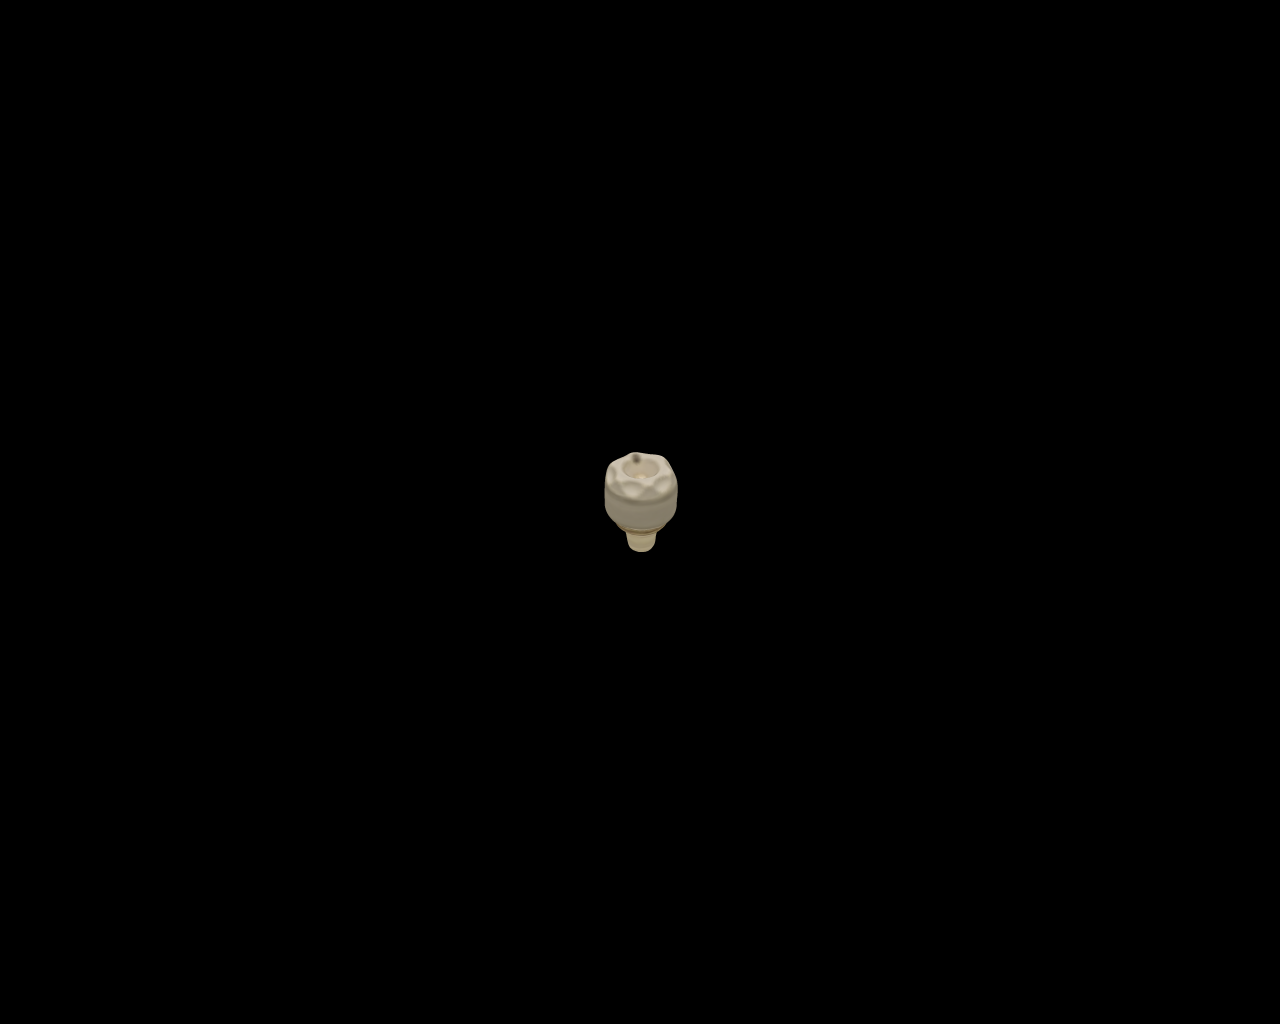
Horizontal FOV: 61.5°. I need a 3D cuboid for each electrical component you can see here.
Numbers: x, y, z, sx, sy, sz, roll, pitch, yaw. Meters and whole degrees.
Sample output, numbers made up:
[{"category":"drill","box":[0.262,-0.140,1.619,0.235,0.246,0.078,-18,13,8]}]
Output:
[{"category":"electrical component","box":[0.001,-0.003,0.650,0.043,0.062,0.043,0,36,0]}]
